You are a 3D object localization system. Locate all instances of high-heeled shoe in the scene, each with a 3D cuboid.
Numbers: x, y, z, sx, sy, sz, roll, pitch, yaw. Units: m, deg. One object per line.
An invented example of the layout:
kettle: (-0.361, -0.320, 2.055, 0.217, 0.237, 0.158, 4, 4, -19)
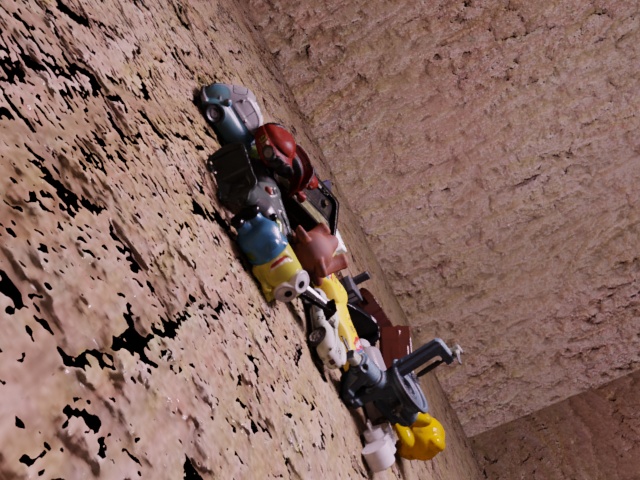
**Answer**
high-heeled shoe: (0.104, 0.209, 1.430, 0.145, 0.086, 0.248, -107, 173, -54)

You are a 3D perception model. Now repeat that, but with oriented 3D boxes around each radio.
radio: (-0.048, -0.101, 1.228, 0.229, 0.073, 0.131, 47, 39, -34)

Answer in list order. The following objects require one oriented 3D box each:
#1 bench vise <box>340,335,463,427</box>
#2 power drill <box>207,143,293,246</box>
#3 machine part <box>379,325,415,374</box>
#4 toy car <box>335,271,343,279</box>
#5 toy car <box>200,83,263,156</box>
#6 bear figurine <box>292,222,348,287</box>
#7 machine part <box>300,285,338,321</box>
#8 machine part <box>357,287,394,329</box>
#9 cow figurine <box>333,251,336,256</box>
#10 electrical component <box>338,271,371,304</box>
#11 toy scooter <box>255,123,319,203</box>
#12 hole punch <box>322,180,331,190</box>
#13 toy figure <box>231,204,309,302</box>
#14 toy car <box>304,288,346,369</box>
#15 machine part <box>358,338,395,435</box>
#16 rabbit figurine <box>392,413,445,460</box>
bench vise: (0.165, 0.262, 1.068, 0.223, 0.240, 0.129, 52, 13, -12)
power drill: (-0.128, -0.094, 0.992, 0.207, 0.086, 0.232, 61, 7, -66)
machine part: (0.202, 0.340, 1.396, 0.201, 0.087, 0.201, 74, 14, -49)
toy car: (0.024, 0.070, 1.444, 0.202, 0.053, 0.089, 63, 12, -12)
toy car: (-0.169, -0.256, 1.096, 0.161, 0.103, 0.109, 57, 12, -28)
bear figurine: (-0.001, 0.019, 1.066, 0.120, 0.132, 0.196, 58, -19, 7)
machine part: (-0.029, 0.098, 1.008, 0.139, 0.039, 0.084, 36, 11, -12)
machine part: (0.153, 0.223, 1.597, 0.179, 0.056, 0.179, 56, -9, 14)
cow figurine: (-0.002, -0.003, 1.353, 0.068, 0.098, 0.167, 52, 13, -78)
electrical component: (0.078, 0.128, 1.372, 0.074, 0.119, 0.048, 57, 11, -50)
toy scooter: (-0.064, -0.147, 1.085, 0.183, 0.075, 0.135, 44, 28, -33)
hole punch: (-0.017, -0.103, 1.443, 0.116, 0.092, 0.142, -71, 164, -73)
toy figure: (-0.081, 0.023, 0.895, 0.180, 0.082, 0.089, 58, 13, -21)
toy car: (0.010, 0.171, 1.067, 0.073, 0.056, 0.202, 59, 11, -30)
machine part: (0.125, 0.329, 1.211, 0.079, 0.079, 0.243, 53, 15, -51)
rabbit figurine: (0.196, 0.431, 1.243, 0.173, 0.122, 0.162, 41, -8, -1)
